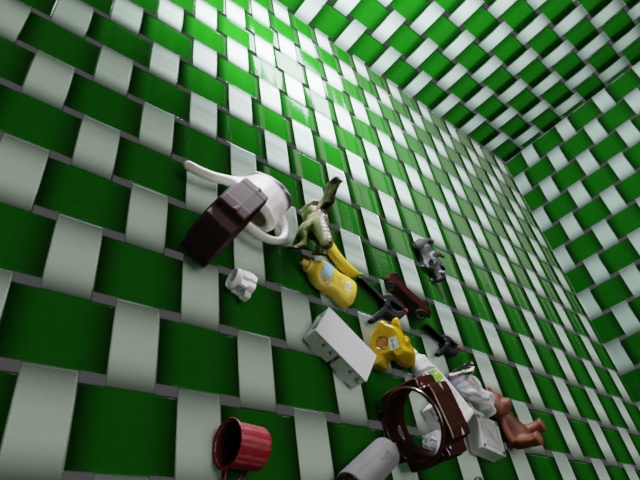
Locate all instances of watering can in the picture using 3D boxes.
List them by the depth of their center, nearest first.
[{"bbox_3d":[-0.207,-0.131,1.456,0.346,0.102,0.229,44,32,-6],"label":"watering can"}]

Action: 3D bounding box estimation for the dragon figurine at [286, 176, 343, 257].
[{"bbox_3d":[0.004,-0.074,1.478,0.122,0.408,0.245,19,80,-16],"label":"dragon figurine"}]

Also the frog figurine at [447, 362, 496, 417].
[{"bbox_3d":[0.470,0.477,1.602,0.136,0.123,0.161,110,-41,-78],"label":"frog figurine"}]
